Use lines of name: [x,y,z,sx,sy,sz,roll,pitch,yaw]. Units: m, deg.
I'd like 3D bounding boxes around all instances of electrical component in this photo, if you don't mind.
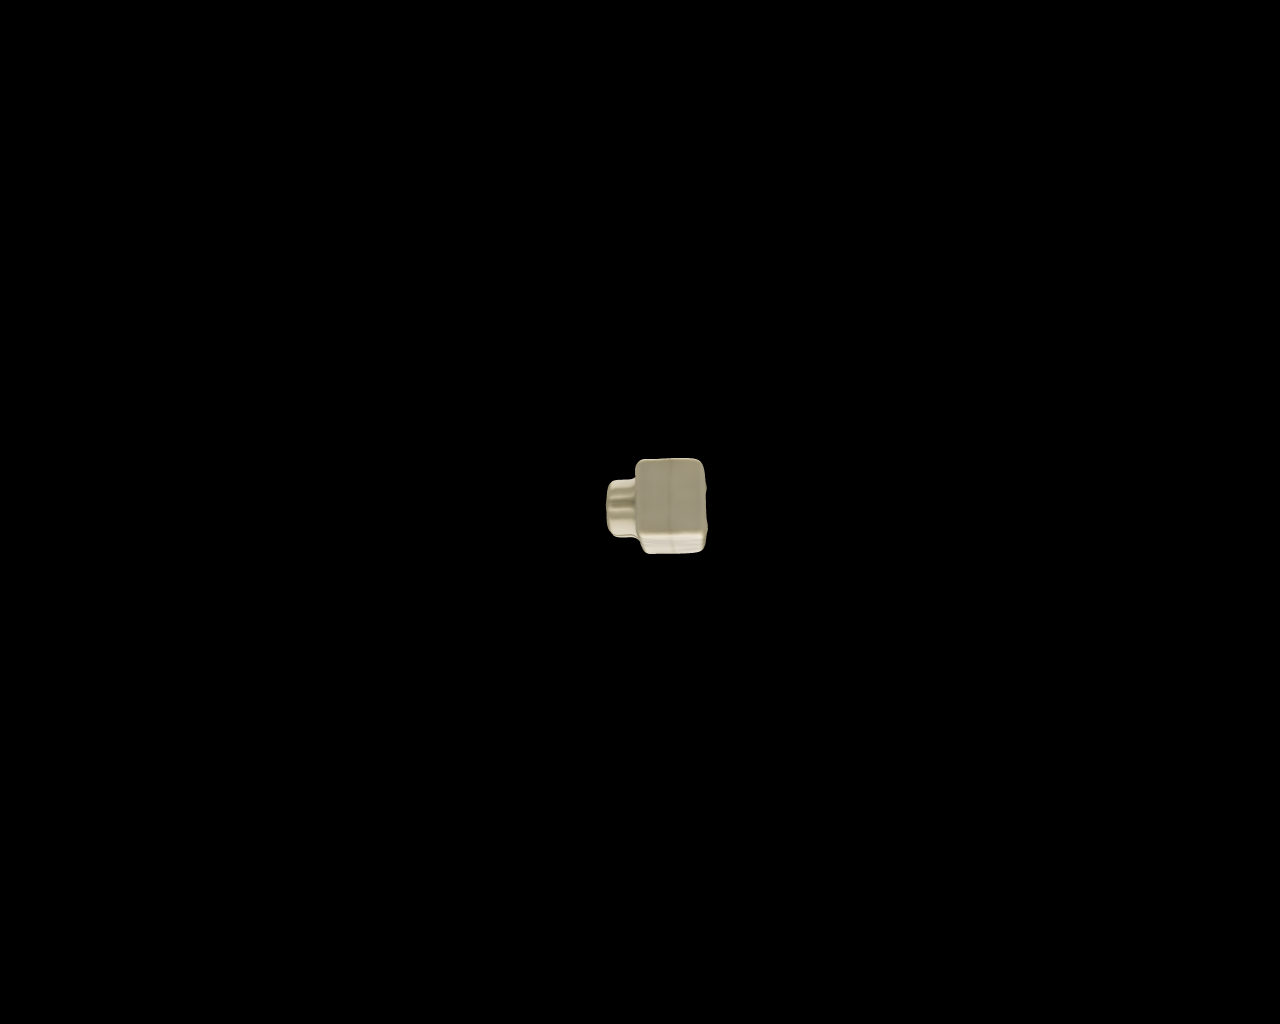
electrical component: [0.001,-0.003,0.650,0.077,0.047,0.065,-1,-11,4]
